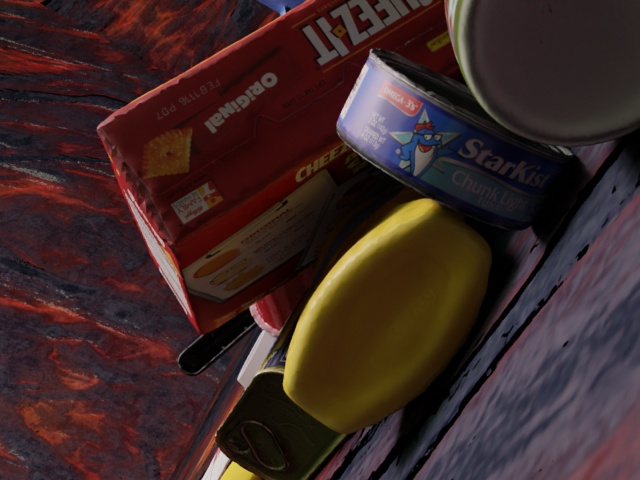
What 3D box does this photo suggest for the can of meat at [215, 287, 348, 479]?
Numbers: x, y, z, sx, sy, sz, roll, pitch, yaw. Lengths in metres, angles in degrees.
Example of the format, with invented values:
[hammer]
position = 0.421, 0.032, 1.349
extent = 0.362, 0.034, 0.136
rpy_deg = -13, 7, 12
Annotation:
[can of meat]
position = -0.007, 0.077, 0.595
extent = 0.057, 0.083, 0.102
rpy_deg = 31, -42, -2

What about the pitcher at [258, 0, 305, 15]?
[pitcher]
position = 0.028, -0.216, 0.923
extent = 0.242, 0.145, 0.149
rpy_deg = 26, 35, -9

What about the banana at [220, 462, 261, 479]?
[banana]
position = -0.059, 0.191, 0.671
extent = 0.037, 0.198, 0.070
rpy_deg = 28, -2, -20

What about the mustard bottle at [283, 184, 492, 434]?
[mustard bottle]
position = 0.029, 0.018, 0.495
extent = 0.058, 0.096, 0.191
rpy_deg = 36, 8, -4

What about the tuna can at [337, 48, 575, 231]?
[tuna can]
position = 0.050, -0.038, 0.403
extent = 0.086, 0.034, 0.086
rpy_deg = 25, 16, -8

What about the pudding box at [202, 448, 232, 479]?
[pudding box]
position = -0.066, 0.185, 0.788
extent = 0.039, 0.114, 0.090
rpy_deg = 26, 17, -5

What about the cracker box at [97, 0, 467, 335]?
[cracker box]
position = -0.016, -0.039, 0.544
extent = 0.164, 0.072, 0.214
rpy_deg = -33, -11, -10

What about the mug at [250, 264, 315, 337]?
[mug]
position = -0.005, 0.001, 0.723
extent = 0.117, 0.081, 0.093
rpy_deg = -40, 50, -20

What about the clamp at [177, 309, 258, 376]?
[clamp]
position = -0.024, 0.029, 0.939
extent = 0.209, 0.036, 0.165
rpy_deg = -35, -11, -43
